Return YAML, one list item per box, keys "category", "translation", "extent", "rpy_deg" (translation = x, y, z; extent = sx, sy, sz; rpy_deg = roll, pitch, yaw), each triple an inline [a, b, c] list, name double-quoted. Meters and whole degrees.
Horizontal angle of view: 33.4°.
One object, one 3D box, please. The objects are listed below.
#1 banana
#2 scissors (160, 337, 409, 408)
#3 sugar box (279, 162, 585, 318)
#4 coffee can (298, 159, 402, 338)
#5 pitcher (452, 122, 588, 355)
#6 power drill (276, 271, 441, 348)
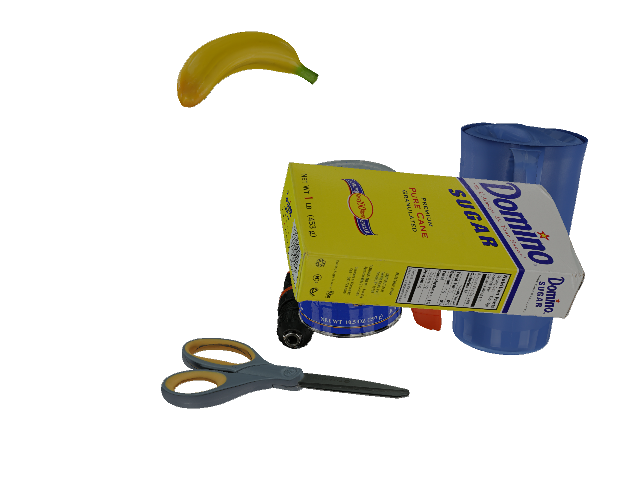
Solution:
- category: "banana"
  translation: [-0.080, -0.172, 1.041]
  extent: [0.070, 0.037, 0.197]
  rpy_deg: [43, 37, 21]
- category: "scissors"
  translation: [-0.040, 0.116, 0.832]
  extent: [0.202, 0.016, 0.096]
  rpy_deg: [13, 32, 35]
- category: "sugar box"
  translation: [0.067, -0.001, 0.669]
  extent: [0.176, 0.048, 0.093]
  rpy_deg: [2, 41, -11]
- category: "coffee can"
  translation: [0.026, 0.007, 1.016]
  extent: [0.103, 0.140, 0.103]
  rpy_deg: [-2, 26, 1]
- category: "pitcher"
  translation: [0.206, -0.001, 1.152]
  extent: [0.148, 0.243, 0.145]
  rpy_deg: [-9, 20, -38]
- category: "power drill"
  translation: [0.046, 0.068, 1.235]
  extent: [0.188, 0.057, 0.184]
  rpy_deg: [1, 27, 6]
